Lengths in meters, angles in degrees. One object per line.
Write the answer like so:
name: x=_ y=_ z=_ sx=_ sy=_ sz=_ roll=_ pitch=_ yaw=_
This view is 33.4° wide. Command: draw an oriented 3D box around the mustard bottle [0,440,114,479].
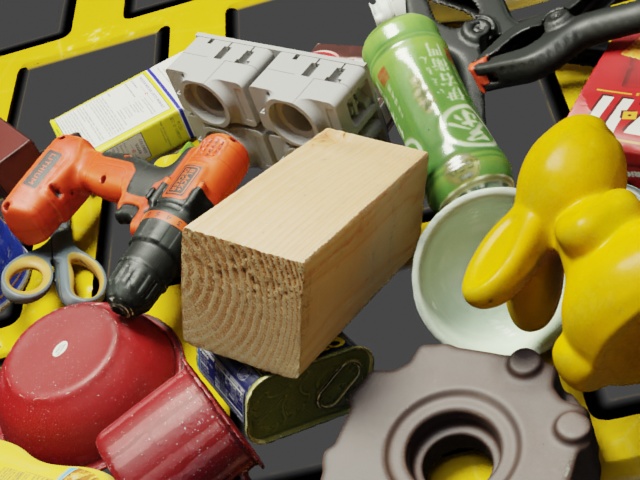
mustard bottle: x=-0.183 y=0.196 z=0.724 sx=0.192 sy=0.058 sz=0.096 roll=8 pitch=41 yaw=28

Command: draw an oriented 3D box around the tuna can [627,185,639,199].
tuna can: x=0.207 y=-0.003 z=0.784 sx=0.086 sy=0.033 sz=0.086 roll=-11 pitch=44 yaw=11

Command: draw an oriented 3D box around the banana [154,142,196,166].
banana: x=-0.100 y=-0.033 z=0.933 sx=0.069 sy=0.037 sz=0.198 roll=-36 pitch=45 yaw=-11

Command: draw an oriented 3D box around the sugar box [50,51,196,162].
sugar box: x=-0.168 y=-0.122 z=1.044 sx=0.176 sy=0.048 sz=0.093 roll=-27 pitch=44 yaw=-11

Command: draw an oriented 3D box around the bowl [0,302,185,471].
bowl: x=-0.188 y=0.101 z=0.824 sx=0.162 sy=0.055 sz=0.162 roll=-12 pitch=44 yaw=11

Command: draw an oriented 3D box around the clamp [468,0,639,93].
clamp: x=0.205 y=-0.178 z=0.880 sx=0.172 sy=0.039 sz=0.120 roll=-20 pitch=24 yaw=20

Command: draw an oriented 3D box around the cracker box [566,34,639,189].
cracker box: x=0.301 y=-0.116 z=0.830 sx=0.164 sy=0.072 sz=0.213 roll=14 pitch=55 yaw=33

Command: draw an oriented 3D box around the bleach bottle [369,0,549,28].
bleach bottle: x=0.172 y=-0.255 z=1.027 sx=0.251 sy=0.068 sz=0.102 roll=-19 pitch=43 yaw=6

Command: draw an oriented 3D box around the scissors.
scissors: x=-0.249 y=0.001 z=0.953 sx=0.096 sy=0.016 sz=0.202 roll=-8 pitch=37 yaw=-27

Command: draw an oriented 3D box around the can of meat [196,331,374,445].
can of meat: x=-0.027 y=0.088 z=0.756 sx=0.101 sy=0.057 sz=0.084 roll=-16 pitch=34 yaw=-28

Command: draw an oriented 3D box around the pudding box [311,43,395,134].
pudding box: x=0.027 y=-0.140 z=0.986 sx=0.114 sy=0.039 sz=0.090 roll=11 pitch=51 yaw=29

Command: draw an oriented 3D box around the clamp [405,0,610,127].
clamp: x=0.137 y=-0.169 z=0.946 sx=0.164 sy=0.036 sz=0.210 roll=-40 pitch=63 yaw=-17

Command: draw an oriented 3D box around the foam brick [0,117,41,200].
foam brick: x=-0.310 y=-0.079 z=1.051 sx=0.051 sy=0.053 sz=0.078 roll=-41 pitch=47 yaw=-19

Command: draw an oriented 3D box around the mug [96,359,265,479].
mug: x=-0.090 y=0.151 z=0.720 sx=0.081 sy=0.093 sz=0.117 roll=-37 pitch=76 yaw=-8

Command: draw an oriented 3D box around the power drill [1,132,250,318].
power drill: x=-0.170 y=-0.021 z=0.886 sx=0.188 sy=0.057 sz=0.184 roll=10 pitch=50 yaw=29

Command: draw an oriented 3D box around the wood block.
wood block: x=-0.005 y=0.001 z=0.762 sx=0.091 sy=0.090 sz=0.205 roll=15 pitch=30 yaw=22

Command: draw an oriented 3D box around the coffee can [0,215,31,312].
coffee can: x=-0.328 y=-0.007 z=0.923 sx=0.103 sy=0.140 sz=0.103 roll=-11 pitch=44 yaw=11
